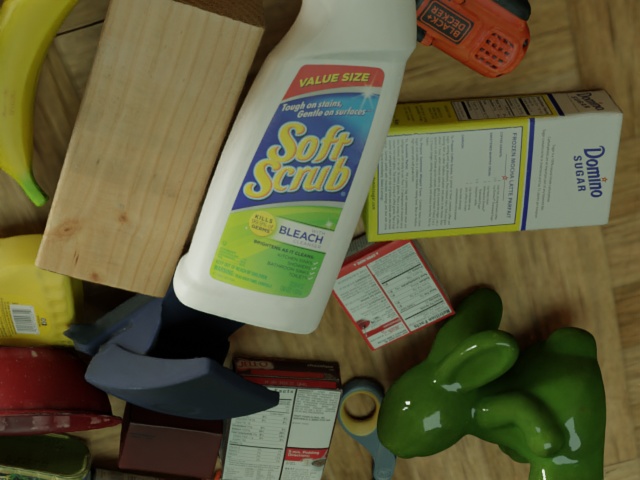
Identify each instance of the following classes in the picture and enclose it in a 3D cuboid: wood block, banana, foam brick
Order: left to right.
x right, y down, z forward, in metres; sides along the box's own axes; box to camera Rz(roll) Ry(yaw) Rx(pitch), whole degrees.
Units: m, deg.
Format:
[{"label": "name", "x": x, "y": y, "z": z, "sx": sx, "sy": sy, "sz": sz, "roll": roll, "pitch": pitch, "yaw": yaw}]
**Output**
[{"label": "banana", "x": -0.180, "y": -0.120, "z": 0.684, "sx": 0.069, "sy": 0.037, "sz": 0.198, "roll": 21, "pitch": 115, "yaw": -3}, {"label": "wood block", "x": -0.112, "y": -0.076, "z": 0.692, "sx": 0.090, "sy": 0.091, "sz": 0.206, "roll": 15, "pitch": 121, "yaw": -15}, {"label": "foam brick", "x": -0.121, "y": 0.154, "z": 0.868, "sx": 0.078, "sy": 0.051, "sz": 0.053, "roll": 11, "pitch": 121, "yaw": -12}]

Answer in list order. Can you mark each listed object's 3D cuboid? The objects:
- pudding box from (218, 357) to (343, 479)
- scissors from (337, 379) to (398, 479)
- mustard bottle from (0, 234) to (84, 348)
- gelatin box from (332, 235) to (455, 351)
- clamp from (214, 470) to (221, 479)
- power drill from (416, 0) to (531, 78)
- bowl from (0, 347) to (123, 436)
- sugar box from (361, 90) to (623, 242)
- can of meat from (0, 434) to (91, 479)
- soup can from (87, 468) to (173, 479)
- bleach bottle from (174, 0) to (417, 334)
[{"label": "pudding box", "x": -0.035, "y": 0.151, "z": 0.882, "sx": 0.090, "sy": 0.039, "sz": 0.113, "roll": 6, "pitch": 121, "yaw": -8}, {"label": "scissors", "x": 0.039, "y": 0.190, "z": 0.927, "sx": 0.096, "sy": 0.016, "sz": 0.202, "roll": 16, "pitch": 121, "yaw": -13}, {"label": "mustard bottle", "x": -0.272, "y": 0.039, "z": 0.772, "sx": 0.191, "sy": 0.058, "sz": 0.096, "roll": -1, "pitch": 138, "yaw": -5}, {"label": "gelatin box", "x": 0.051, "y": 0.035, "z": 0.816, "sx": 0.073, "sy": 0.030, "sz": 0.089, "roll": -27, "pitch": 122, "yaw": 12}, {"label": "clamp", "x": 0.001, "y": 0.256, "z": 0.950, "sx": 0.209, "sy": 0.036, "sz": 0.165, "roll": 36, "pitch": 123, "yaw": -22}, {"label": "power drill", "x": 0.092, "y": -0.208, "z": 0.643, "sx": 0.184, "sy": 0.057, "sz": 0.188, "roll": 26, "pitch": 120, "yaw": -24}, {"label": "bowl", "x": -0.230, "y": 0.114, "z": 0.801, "sx": 0.162, "sy": 0.055, "sz": 0.162, "roll": -3, "pitch": 166, "yaw": -1}, {"label": "sugar box", "x": 0.118, "y": -0.052, "z": 0.755, "sx": 0.176, "sy": 0.048, "sz": 0.093, "roll": -5, "pitch": 123, "yaw": -5}, {"label": "can of meat", "x": -0.247, "y": 0.204, "z": 0.888, "sx": 0.102, "sy": 0.057, "sz": 0.084, "roll": 13, "pitch": 119, "yaw": -14}, {"label": "soup can", "x": -0.151, "y": 0.234, "z": 0.909, "sx": 0.102, "sy": 0.068, "sz": 0.069, "roll": 11, "pitch": 122, "yaw": -12}, {"label": "bleach bottle", "x": -0.011, "y": -0.070, "z": 0.649, "sx": 0.102, "sy": 0.068, "sz": 0.251, "roll": 15, "pitch": 111, "yaw": -7}]
